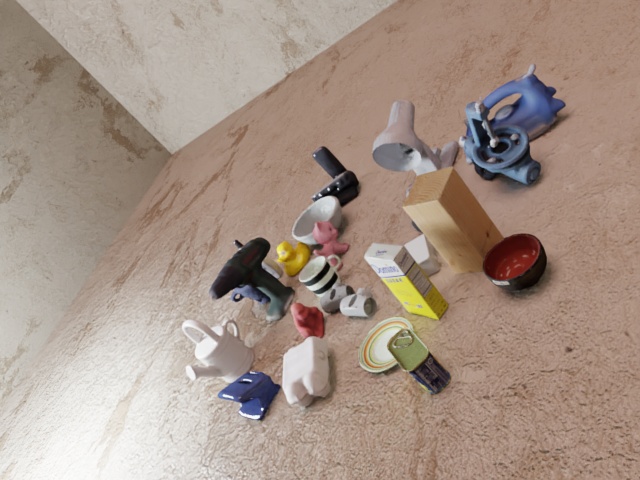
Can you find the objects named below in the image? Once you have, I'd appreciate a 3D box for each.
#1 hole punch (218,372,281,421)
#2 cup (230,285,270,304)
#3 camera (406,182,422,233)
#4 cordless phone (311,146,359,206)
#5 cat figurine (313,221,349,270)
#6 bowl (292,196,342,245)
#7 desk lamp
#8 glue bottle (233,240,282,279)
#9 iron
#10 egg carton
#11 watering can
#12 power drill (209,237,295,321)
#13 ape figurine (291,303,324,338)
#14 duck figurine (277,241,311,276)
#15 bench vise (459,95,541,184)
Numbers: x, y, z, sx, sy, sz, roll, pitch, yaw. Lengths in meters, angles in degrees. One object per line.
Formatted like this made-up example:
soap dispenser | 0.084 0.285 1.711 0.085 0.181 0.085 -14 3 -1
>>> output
hole punch | -0.162 0.340 1.296 0.108 0.091 0.101 -8 43 49
cup | -0.185 0.146 1.607 0.118 0.095 0.091 -47 27 -8
camera | 0.253 -0.087 1.339 0.142 0.101 0.137 1 50 54
cordless phone | 0.017 -0.186 1.714 0.147 0.185 0.094 -37 27 12
cat figurine | 0.014 0.005 1.513 0.067 0.118 0.128 -21 34 36
bowl | 0.005 -0.044 1.645 0.167 0.075 0.167 -32 29 21
desk lamp | 0.237 -0.238 1.456 0.117 0.214 0.203 -16 37 42
glue bottle | -0.189 0.059 1.651 0.078 0.173 0.037 -34 28 18
iron | 0.431 -0.296 1.356 0.258 0.142 0.118 -31 29 23
egg carton | -0.025 0.279 1.222 0.107 0.069 0.150 -34 28 18
watering can | -0.265 0.269 1.425 0.100 0.194 0.173 -28 31 28
power drill | -0.168 0.115 1.501 0.075 0.209 0.230 -17 37 41
ape figurine | -0.034 0.184 1.346 0.076 0.092 0.078 4 53 55
duck figurine | -0.082 0.039 1.633 0.077 0.086 0.105 -1 48 53
bench vise | 0.355 -0.213 1.250 0.206 0.220 0.122 4 53 56
